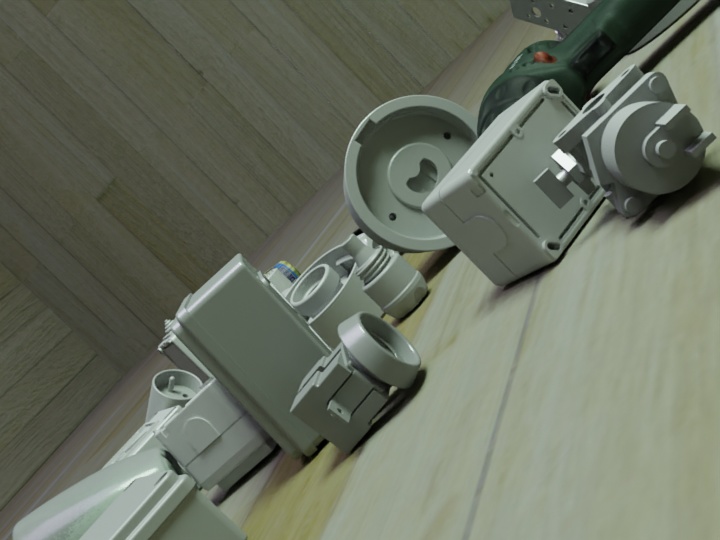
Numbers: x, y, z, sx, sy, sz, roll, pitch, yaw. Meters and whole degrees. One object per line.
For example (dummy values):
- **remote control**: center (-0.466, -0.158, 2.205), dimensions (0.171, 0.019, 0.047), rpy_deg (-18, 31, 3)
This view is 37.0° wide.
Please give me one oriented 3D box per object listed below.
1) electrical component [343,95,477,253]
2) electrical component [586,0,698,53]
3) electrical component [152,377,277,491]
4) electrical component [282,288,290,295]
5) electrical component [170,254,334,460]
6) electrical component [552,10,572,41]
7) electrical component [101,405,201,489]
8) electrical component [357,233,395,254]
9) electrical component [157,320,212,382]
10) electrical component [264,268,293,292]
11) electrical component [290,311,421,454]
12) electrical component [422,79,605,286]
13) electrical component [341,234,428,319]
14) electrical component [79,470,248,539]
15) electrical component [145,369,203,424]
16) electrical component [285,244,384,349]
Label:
- **electrical component**: center (0.039, -0.062, 0.757), dimensions (0.108, 0.108, 0.060), rpy_deg (-46, 1, -10)
- **electrical component**: center (0.218, -0.222, 0.804), dimensions (0.108, 0.060, 0.108), rpy_deg (-44, 7, 7)
- **electrical component**: center (-0.080, 0.097, 0.724), dimensions (0.062, 0.061, 0.096), rpy_deg (-43, -1, 25)
- **electrical component**: center (-0.061, 0.054, 0.871), dimensions (0.080, 0.051, 0.080), rpy_deg (-44, 7, 7)
- **electrical component**: center (-0.055, 0.048, 0.640), dimensions (0.056, 0.108, 0.109), rpy_deg (-43, 7, -3)
- **electrical component**: center (0.208, -0.227, 0.973), dimensions (0.081, 0.043, 0.043), rpy_deg (-43, 7, 17)
- **electrical component**: center (-0.165, 0.162, 0.827), dimensions (0.108, 0.056, 0.109), rpy_deg (-48, 7, -21)
- **electrical component**: center (0.000, 0.000, 0.863), dimensions (0.062, 0.043, 0.043), rpy_deg (-41, 8, 38)
- **electrical component**: center (-0.160, 0.079, 1.111), dimensions (0.061, 0.096, 0.062), rpy_deg (-48, 8, -25)
- **electrical component**: center (-0.068, 0.031, 0.990), dimensions (0.044, 0.065, 0.044), rpy_deg (-44, 7, 7)
- **electrical component**: center (-0.002, 0.055, 0.551), dimensions (0.055, 0.048, 0.066), rpy_deg (-51, 5, 16)
- **electrical component**: center (0.086, -0.047, 0.557), dimensions (0.096, 0.062, 0.061), rpy_deg (-49, 8, -29)
- **electrical component**: center (0.013, 0.001, 0.701), dimensions (0.035, 0.061, 0.035), rpy_deg (-45, 7, 8)
- **electrical component**: center (-0.126, 0.166, 0.575), dimensions (0.108, 0.056, 0.109), rpy_deg (-48, 8, -25)
- **electrical component**: center (-0.148, 0.127, 0.936), dimensions (0.079, 0.043, 0.077), rpy_deg (-8, -55, -37)
- **electrical component**: center (-0.016, 0.030, 0.796), dimensions (0.099, 0.064, 0.099), rpy_deg (-40, 22, 20)
